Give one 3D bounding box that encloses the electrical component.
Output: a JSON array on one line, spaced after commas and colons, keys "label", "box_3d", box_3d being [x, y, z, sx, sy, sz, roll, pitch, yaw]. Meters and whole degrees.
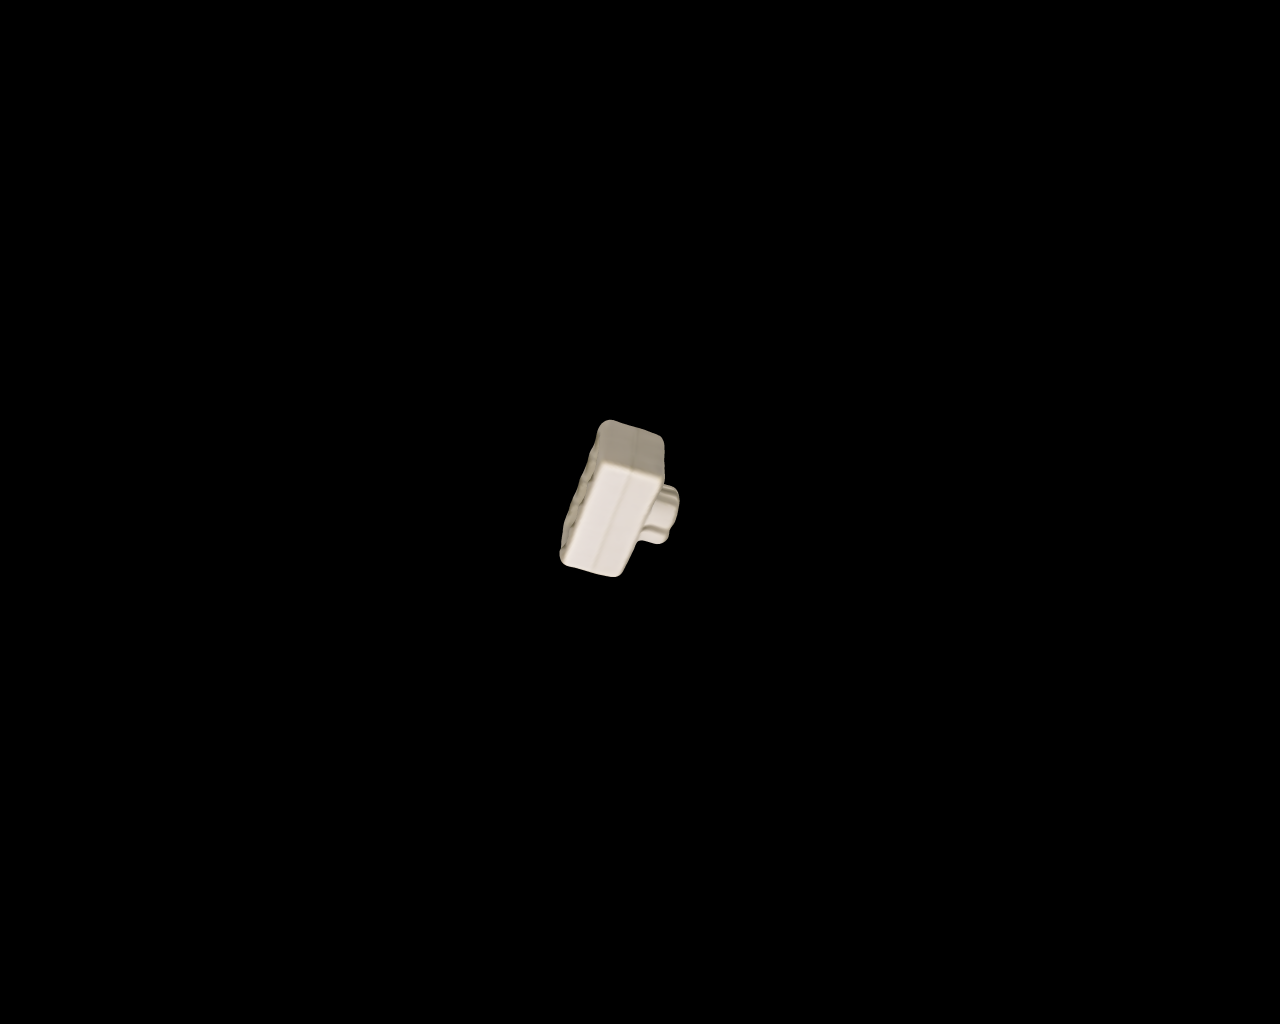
[{"label": "electrical component", "box_3d": [0.001, -0.003, 0.650, 0.076, 0.083, 0.047, 15, 36, -11]}]
